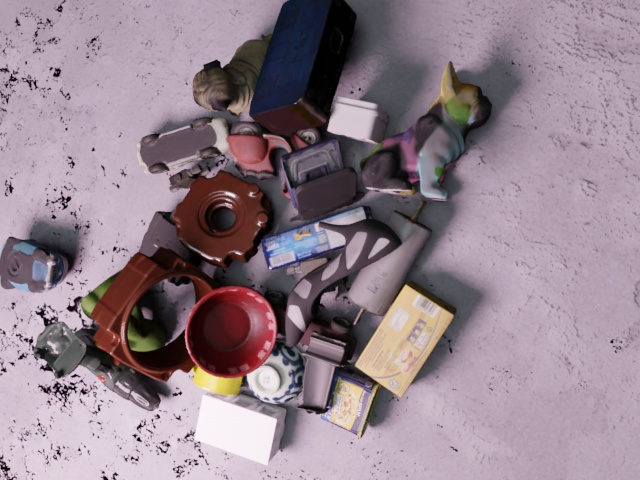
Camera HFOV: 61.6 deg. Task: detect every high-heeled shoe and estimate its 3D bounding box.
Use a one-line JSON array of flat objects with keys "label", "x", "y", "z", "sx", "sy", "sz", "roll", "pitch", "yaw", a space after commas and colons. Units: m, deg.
[{"label": "high-heeled shoe", "x": 0.036, "y": 0.079, "z": 0.884, "sx": 0.145, "sy": 0.086, "sz": 0.248, "roll": 19, "pitch": 99, "yaw": 17}]

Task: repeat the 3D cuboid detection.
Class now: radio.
[{"label": "radio", "x": -0.027, "y": -0.296, "z": 0.893, "sx": 0.131, "sy": 0.073, "sz": 0.229, "roll": 2, "pitch": 72, "yaw": 42}]

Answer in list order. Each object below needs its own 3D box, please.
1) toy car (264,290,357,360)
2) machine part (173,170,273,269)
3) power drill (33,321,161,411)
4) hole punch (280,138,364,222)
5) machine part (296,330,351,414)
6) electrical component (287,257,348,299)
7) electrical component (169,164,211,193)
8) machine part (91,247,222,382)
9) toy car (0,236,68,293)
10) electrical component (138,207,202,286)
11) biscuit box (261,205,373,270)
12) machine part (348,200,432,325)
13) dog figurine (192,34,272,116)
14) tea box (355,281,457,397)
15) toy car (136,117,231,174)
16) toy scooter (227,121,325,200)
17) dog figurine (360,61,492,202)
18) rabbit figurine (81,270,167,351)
[{"label": "toy car", "x": -0.028, "y": 0.159, "z": 0.973, "sx": 0.202, "sy": 0.053, "sz": 0.089, "roll": 18, "pitch": 104, "yaw": 18}, {"label": "machine part", "x": -0.177, "y": -0.039, "z": 0.979, "sx": 0.179, "sy": 0.056, "sz": 0.179, "roll": 0, "pitch": 75, "yaw": 1}, {"label": "power drill", "x": -0.420, "y": 0.235, "z": 1.018, "sx": 0.232, "sy": 0.207, "sz": 0.086, "roll": 33, "pitch": 82, "yaw": 24}, {"label": "hole punch", "x": -0.002, "y": -0.102, "z": 0.921, "sx": 0.142, "sy": 0.115, "sz": 0.092, "roll": -23, "pitch": 62, "yaw": -10}, {"label": "machine part", "x": 0.003, "y": 0.231, "z": 0.921, "sx": 0.084, "sy": 0.039, "sz": 0.138, "roll": 16, "pitch": 94, "yaw": 16}, {"label": "electrical component", "x": -0.002, "y": 0.073, "z": 0.968, "sx": 0.102, "sy": 0.045, "sz": 0.078, "roll": -18, "pitch": 77, "yaw": 15}, {"label": "electrical component", "x": -0.257, "y": -0.116, "z": 1.026, "sx": 0.094, "sy": 0.063, "sz": 0.021, "roll": -25, "pitch": 85, "yaw": 17}, {"label": "machine part", "x": -0.275, "y": 0.132, "z": 0.949, "sx": 0.087, "sy": 0.201, "sz": 0.201, "roll": 19, "pitch": 70, "yaw": 46}, {"label": "toy car", "x": -0.577, "y": 0.053, "z": 1.104, "sx": 0.162, "sy": 0.103, "sz": 0.109, "roll": 7, "pitch": 91, "yaw": 26}, {"label": "electrical component", "x": -0.280, "y": 0.005, "z": 1.041, "sx": 0.115, "sy": 0.058, "sz": 0.134, "roll": 31, "pitch": 100, "yaw": 11}, {"label": "biscuit box", "x": -0.002, "y": -0.003, "z": 0.956, "sx": 0.203, "sy": 0.063, "sz": 0.059, "roll": -18, "pitch": 87, "yaw": 16}, {"label": "machine part", "x": 0.118, "y": 0.040, "z": 0.914, "sx": 0.079, "sy": 0.079, "sz": 0.243, "roll": 31, "pitch": 99, "yaw": 13}, {"label": "dog figurine", "x": -0.136, "y": -0.292, "z": 0.921, "sx": 0.121, "sy": 0.190, "sz": 0.172, "roll": 5, "pitch": 92, "yaw": 16}, {"label": "tea box", "x": 0.147, "y": 0.166, "z": 0.914, "sx": 0.098, "sy": 0.068, "sz": 0.169, "roll": 34, "pitch": 102, "yaw": 13}, {"label": "toy car", "x": -0.263, "y": -0.180, "z": 1.032, "sx": 0.202, "sy": 0.056, "sz": 0.073, "roll": -13, "pitch": 94, "yaw": 18}, {"label": "toy scooter", "x": -0.083, "y": -0.143, "z": 0.972, "sx": 0.184, "sy": 0.075, "sz": 0.135, "roll": 6, "pitch": 97, "yaw": 12}, {"label": "dog figurine", "x": 0.173, "y": -0.176, "z": 0.881, "sx": 0.192, "sy": 0.108, "sz": 0.219, "roll": 12, "pitch": 90, "yaw": 19}, {"label": "rabbit figurine", "x": -0.364, "y": 0.150, "z": 1.035, "sx": 0.121, "sy": 0.159, "sz": 0.170, "roll": -43, "pitch": 95, "yaw": 3}]
